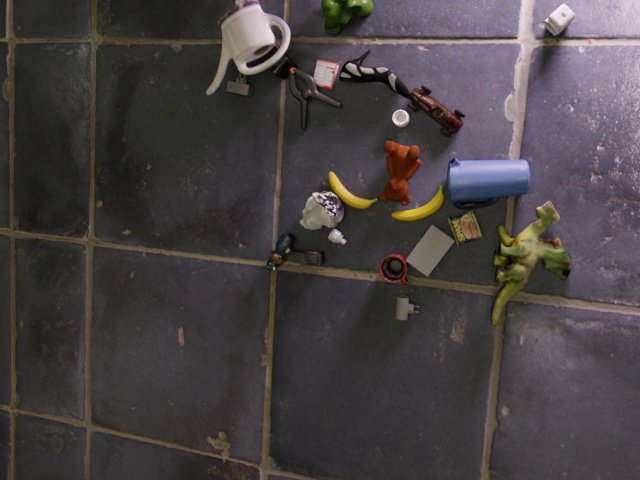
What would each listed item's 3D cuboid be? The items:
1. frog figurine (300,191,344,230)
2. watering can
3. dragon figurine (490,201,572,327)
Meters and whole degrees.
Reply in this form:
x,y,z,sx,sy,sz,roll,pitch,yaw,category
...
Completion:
x,y,z,sx,sy,sz,roll,pitch,yaw,category
0.005,-0.091,1.799,0.137,0.125,0.156,35,140,1,frog figurine
-0.263,-0.631,1.669,0.345,0.104,0.225,-24,88,17,watering can
0.668,0.079,1.618,0.243,0.123,0.408,4,97,7,dragon figurine
